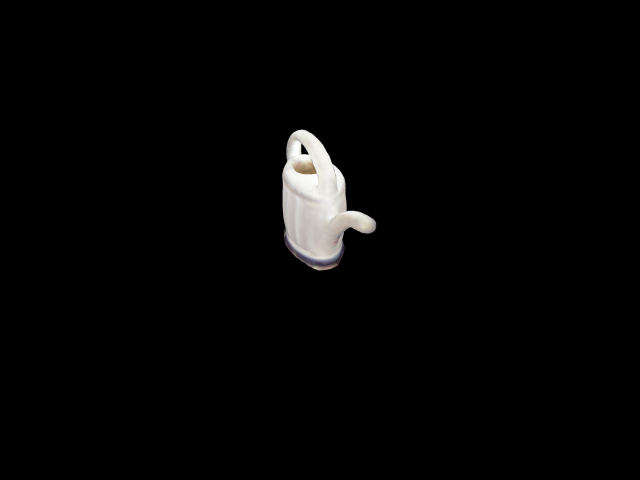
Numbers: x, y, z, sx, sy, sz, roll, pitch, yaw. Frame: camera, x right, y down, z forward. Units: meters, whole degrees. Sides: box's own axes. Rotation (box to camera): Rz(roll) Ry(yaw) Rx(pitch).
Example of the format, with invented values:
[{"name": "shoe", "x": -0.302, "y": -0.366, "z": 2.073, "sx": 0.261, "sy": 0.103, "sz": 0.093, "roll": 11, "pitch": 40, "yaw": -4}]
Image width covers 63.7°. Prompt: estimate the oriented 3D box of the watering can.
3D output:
[{"name": "watering can", "x": 0.003, "y": -0.043, "z": 0.850, "sx": 0.104, "sy": 0.219, "sz": 0.355, "roll": -11, "pitch": 37, "yaw": -15}]
